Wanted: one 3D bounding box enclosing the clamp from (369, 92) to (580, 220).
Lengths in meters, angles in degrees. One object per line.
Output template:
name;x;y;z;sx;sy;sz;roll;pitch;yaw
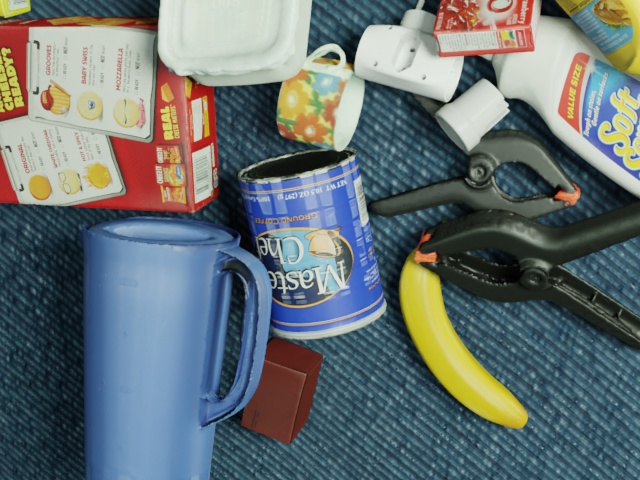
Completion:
clamp;0.124;-0.050;0.880;0.171;0.039;0.120;27;113;13

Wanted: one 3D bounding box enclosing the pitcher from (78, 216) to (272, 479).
pitcher;-0.133;0.105;0.911;0.144;0.149;0.243;1;100;-20

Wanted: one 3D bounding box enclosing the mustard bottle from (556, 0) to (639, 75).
mustard bottle;0.201;-0.175;0.744;0.058;0.096;0.191;-41;92;-6

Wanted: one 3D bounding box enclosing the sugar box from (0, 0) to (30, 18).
sugar box;-0.355;-0.252;0.978;0.176;0.048;0.093;5;109;21

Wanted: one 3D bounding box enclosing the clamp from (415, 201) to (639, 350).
clamp;0.183;0.026;0.865;0.210;0.036;0.164;3;135;24

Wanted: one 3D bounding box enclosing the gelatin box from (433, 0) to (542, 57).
gelatin box;0.129;-0.180;0.809;0.073;0.089;0.030;1;143;21

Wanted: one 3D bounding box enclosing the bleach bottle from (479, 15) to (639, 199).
bleach bottle;0.228;-0.092;0.818;0.251;0.068;0.103;31;114;10

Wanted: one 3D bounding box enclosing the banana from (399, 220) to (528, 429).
banana;0.115;0.085;0.931;0.070;0.037;0.198;-19;101;24

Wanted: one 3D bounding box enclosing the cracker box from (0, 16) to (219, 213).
cracker box;-0.200;-0.115;0.955;0.214;0.072;0.164;3;108;19

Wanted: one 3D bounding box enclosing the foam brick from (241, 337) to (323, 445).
foam brick;-0.036;0.139;0.995;0.053;0.051;0.078;19;113;13

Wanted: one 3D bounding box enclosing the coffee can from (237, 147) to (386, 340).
coffee can;-0.006;0.001;0.908;0.103;0.102;0.140;-6;106;21
